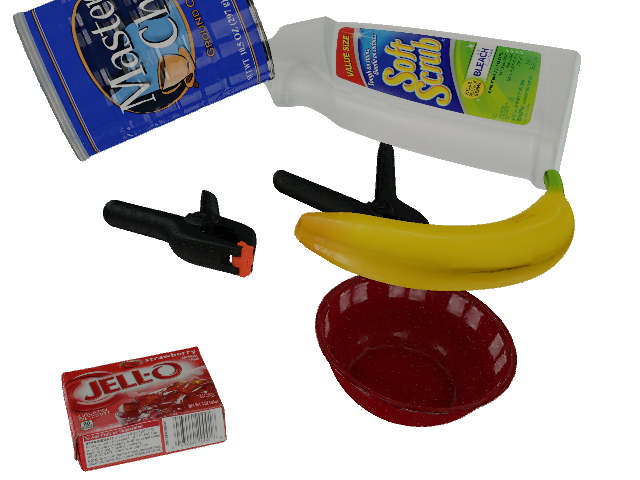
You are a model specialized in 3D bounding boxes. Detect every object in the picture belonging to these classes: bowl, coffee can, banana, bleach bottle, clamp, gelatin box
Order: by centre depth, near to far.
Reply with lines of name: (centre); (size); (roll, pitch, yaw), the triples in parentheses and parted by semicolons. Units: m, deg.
banana: (0.081, 0.000, 0.614); (0.197, 0.037, 0.070); (-9, 41, -32)
gelatin box: (-0.109, 0.100, 0.648); (0.089, 0.030, 0.073); (-9, 25, -15)
coffee can: (-0.114, -0.126, 0.701); (0.140, 0.103, 0.103); (-24, 3, -7)
bleach bottle: (0.057, -0.109, 0.784); (0.251, 0.102, 0.068); (11, -27, 13)
bowl: (0.071, 0.095, 0.849); (0.162, 0.055, 0.162); (7, 37, -6)
clamp: (-0.108, -0.011, 0.992); (0.172, 0.039, 0.120); (26, 33, 38)
clamp: (0.052, -0.028, 1.205); (0.164, 0.210, 0.036); (-14, -38, -24)
